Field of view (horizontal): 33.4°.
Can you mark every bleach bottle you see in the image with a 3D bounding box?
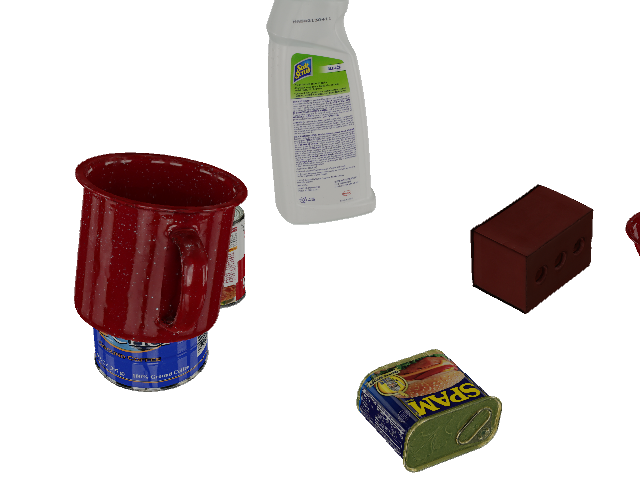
[{"bbox_3d":[0.001,-0.141,1.009,0.102,0.251,0.068,-10,31,-16],"label":"bleach bottle"}]

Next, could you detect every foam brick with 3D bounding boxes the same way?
[{"bbox_3d":[0.151,0.005,0.764,0.078,0.053,0.051,-32,42,-30],"label":"foam brick"}]

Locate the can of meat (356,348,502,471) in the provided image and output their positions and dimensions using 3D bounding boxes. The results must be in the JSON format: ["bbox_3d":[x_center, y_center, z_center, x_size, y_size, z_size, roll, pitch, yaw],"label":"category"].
[{"bbox_3d":[0.094,0.147,0.946,0.101,0.057,0.084,-14,35,-27],"label":"can of meat"}]

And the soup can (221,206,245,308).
[{"bbox_3d":[-0.117,0.015,1.180,0.068,0.102,0.068,1,26,-1],"label":"soup can"}]

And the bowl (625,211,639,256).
[{"bbox_3d":[0.407,0.013,1.135,0.162,0.055,0.162,-3,23,1],"label":"bowl"}]

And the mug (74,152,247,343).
[{"bbox_3d":[-0.086,0.009,0.578,0.093,0.081,0.117,-1,23,-29],"label":"mug"}]

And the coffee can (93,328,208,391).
[{"bbox_3d":[-0.148,0.045,0.923,0.103,0.140,0.103,3,35,-2],"label":"coffee can"}]
